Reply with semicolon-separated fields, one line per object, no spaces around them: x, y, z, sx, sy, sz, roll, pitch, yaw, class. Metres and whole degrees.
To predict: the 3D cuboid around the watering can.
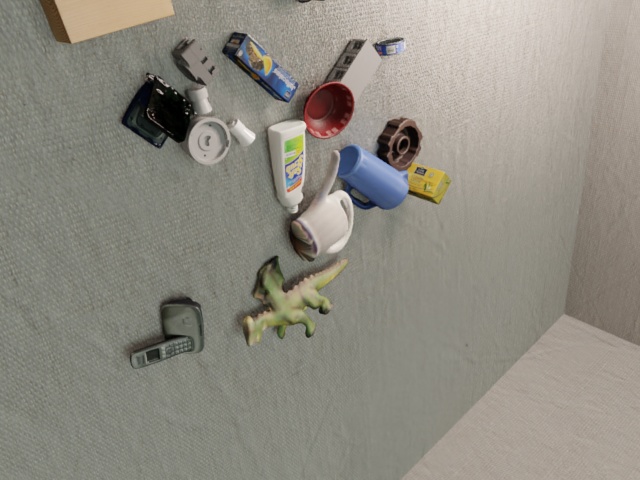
0.005;-0.075;1.483;0.227;0.105;0.339;-39;138;-26;watering can

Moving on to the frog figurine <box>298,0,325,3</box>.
-0.020;-0.651;1.213;0.137;0.125;0.156;-36;145;-2;frog figurine

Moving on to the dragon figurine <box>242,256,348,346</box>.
-0.083;0.149;1.517;0.417;0.122;0.238;-55;128;-24;dragon figurine
